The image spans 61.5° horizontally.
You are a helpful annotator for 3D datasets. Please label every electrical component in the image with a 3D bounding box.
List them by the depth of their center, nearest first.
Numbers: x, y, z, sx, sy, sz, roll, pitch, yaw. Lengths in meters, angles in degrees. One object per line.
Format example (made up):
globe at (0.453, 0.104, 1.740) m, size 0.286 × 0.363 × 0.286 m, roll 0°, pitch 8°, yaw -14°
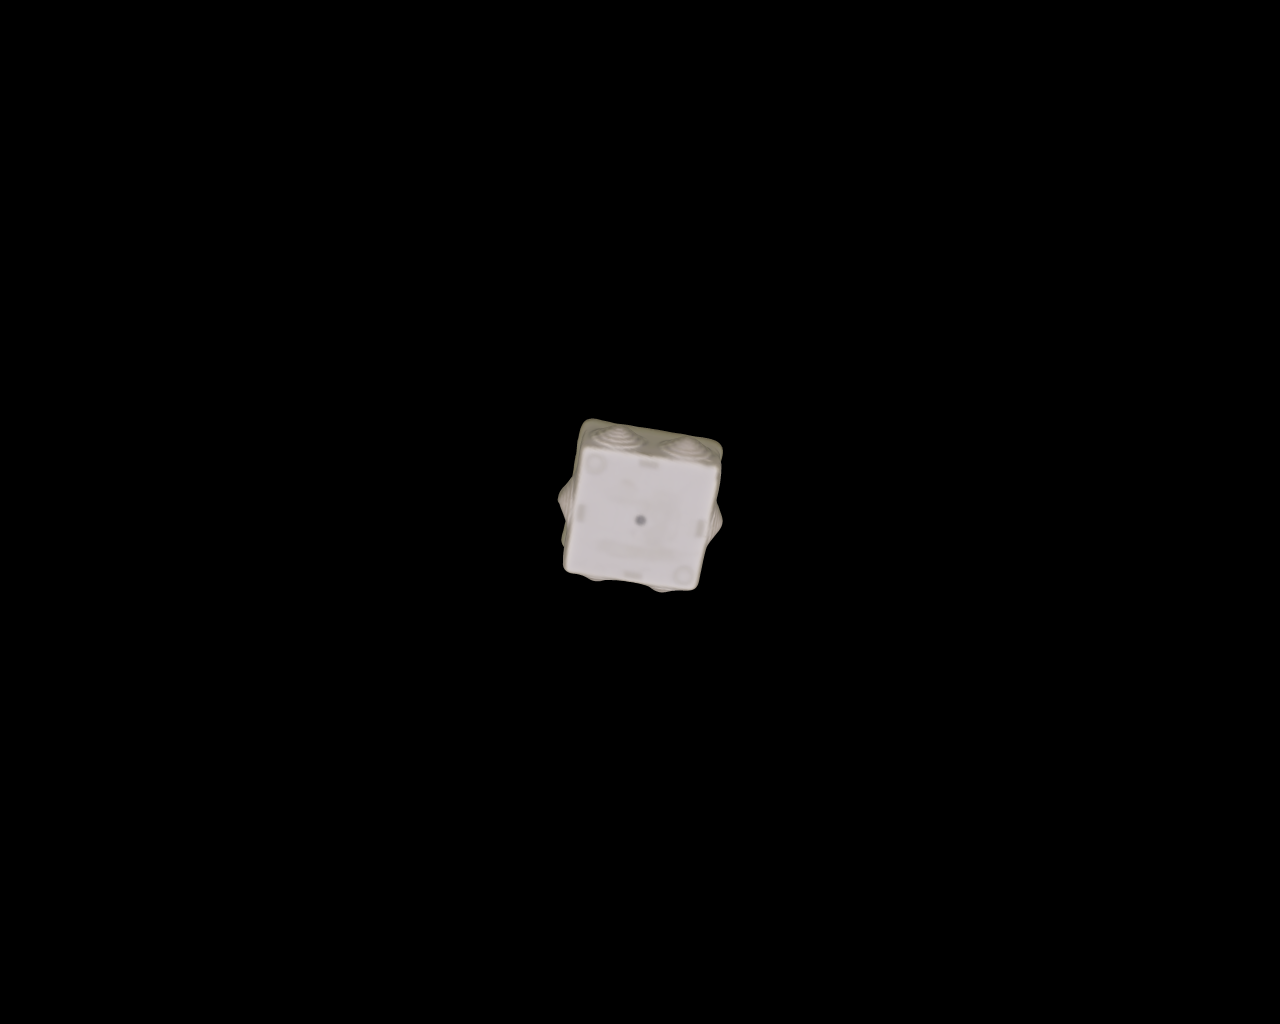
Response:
electrical component at (0.001, -0.003, 0.650) m, size 0.100 × 0.099 × 0.048 m, roll 10°, pitch 20°, yaw -3°
